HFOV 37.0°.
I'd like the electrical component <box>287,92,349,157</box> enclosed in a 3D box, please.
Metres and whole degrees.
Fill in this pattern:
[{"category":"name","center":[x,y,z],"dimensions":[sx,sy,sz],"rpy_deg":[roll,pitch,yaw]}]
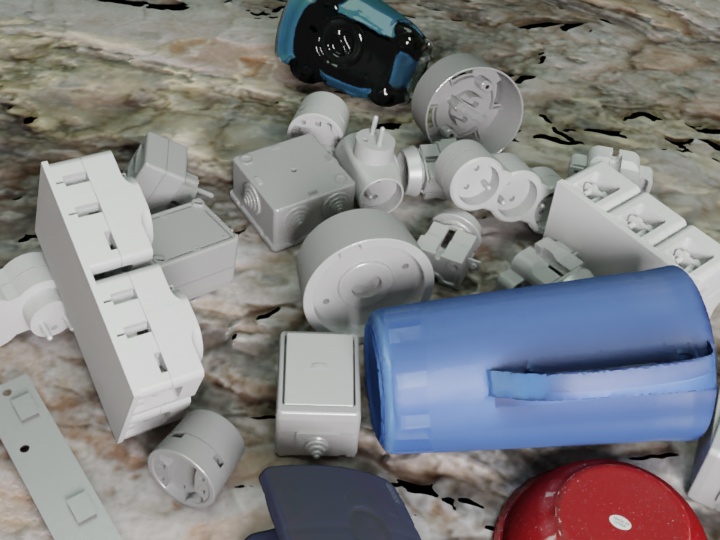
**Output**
[{"category":"electrical component","center":[-0.039,-0.140,1.045],"dimensions":[0.055,0.055,0.047],"rpy_deg":[10,41,4]}]

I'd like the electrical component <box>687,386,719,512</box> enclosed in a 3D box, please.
[{"category":"electrical component","center":[0.279,0.137,0.792],"dimensions":[0.061,0.061,0.096],"rpy_deg":[23,47,17]}]

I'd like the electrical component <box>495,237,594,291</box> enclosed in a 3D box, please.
[{"category":"electrical component","center":[0.163,0.013,0.908],"dimensions":[0.078,0.058,0.057],"rpy_deg":[-28,51,-29]}]

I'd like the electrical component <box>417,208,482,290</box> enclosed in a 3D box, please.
[{"category":"electrical component","center":[0.078,-0.021,0.943],"dimensions":[0.066,0.048,0.055],"rpy_deg":[20,54,15]}]

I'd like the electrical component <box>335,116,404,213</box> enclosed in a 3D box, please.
[{"category":"electrical component","center":[0.011,-0.103,0.991],"dimensions":[0.044,0.079,0.077],"rpy_deg":[-5,42,-20]}]

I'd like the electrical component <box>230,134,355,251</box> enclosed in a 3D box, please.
[{"category":"electrical component","center":[-0.061,-0.073,0.979],"dimensions":[0.100,0.048,0.099],"rpy_deg":[-21,51,-24]}]

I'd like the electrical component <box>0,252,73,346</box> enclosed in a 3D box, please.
[{"category":"electrical component","center":[-0.252,0.028,0.856],"dimensions":[0.138,0.052,0.073],"rpy_deg":[-23,51,-26]}]

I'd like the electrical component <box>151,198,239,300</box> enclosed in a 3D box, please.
[{"category":"electrical component","center":[-0.148,-0.012,0.905],"dimensions":[0.096,0.061,0.062],"rpy_deg":[-22,50,-35]}]

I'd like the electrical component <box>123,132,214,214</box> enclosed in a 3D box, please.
[{"category":"electrical component","center":[-0.170,-0.074,0.963],"dimensions":[0.077,0.065,0.047],"rpy_deg":[22,39,-26]}]

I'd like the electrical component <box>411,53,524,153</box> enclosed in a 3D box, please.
[{"category":"electrical component","center":[0.102,-0.159,1.049],"dimensions":[0.099,0.099,0.064],"rpy_deg":[-17,43,-21]}]

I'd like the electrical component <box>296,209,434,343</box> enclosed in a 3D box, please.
[{"category":"electrical component","center":[0.000,0.000,0.874],"dimensions":[0.108,0.108,0.060],"rpy_deg":[-8,40,-13]}]

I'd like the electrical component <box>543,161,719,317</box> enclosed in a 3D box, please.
[{"category":"electrical component","center":[0.235,-0.014,0.919],"dimensions":[0.062,0.089,0.150],"rpy_deg":[-27,54,-29]}]

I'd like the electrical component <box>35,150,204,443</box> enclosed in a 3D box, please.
[{"category":"electrical component","center":[-0.178,0.018,0.793],"dimensions":[0.060,0.105,0.186],"rpy_deg":[-17,71,-26]}]

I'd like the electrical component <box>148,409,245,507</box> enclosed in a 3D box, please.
[{"category":"electrical component","center":[-0.115,0.132,0.764],"dimensions":[0.055,0.055,0.047],"rpy_deg":[22,44,16]}]

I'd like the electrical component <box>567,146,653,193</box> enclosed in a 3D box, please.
[{"category":"electrical component","center":[0.232,-0.076,1.005],"dimensions":[0.078,0.058,0.057],"rpy_deg":[11,42,6]}]

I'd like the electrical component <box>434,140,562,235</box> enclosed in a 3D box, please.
[{"category":"electrical component","center":[0.127,-0.082,0.977],"dimensions":[0.138,0.052,0.073],"rpy_deg":[15,24,-30]}]

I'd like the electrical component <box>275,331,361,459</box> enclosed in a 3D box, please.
[{"category":"electrical component","center":[-0.031,0.095,0.804],"dimensions":[0.062,0.061,0.096],"rpy_deg":[2,45,-4]}]

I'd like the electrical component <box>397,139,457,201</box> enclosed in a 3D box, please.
[{"category":"electrical component","center":[0.066,-0.094,1.013],"dimensions":[0.055,0.048,0.066],"rpy_deg":[-5,56,-15]}]
